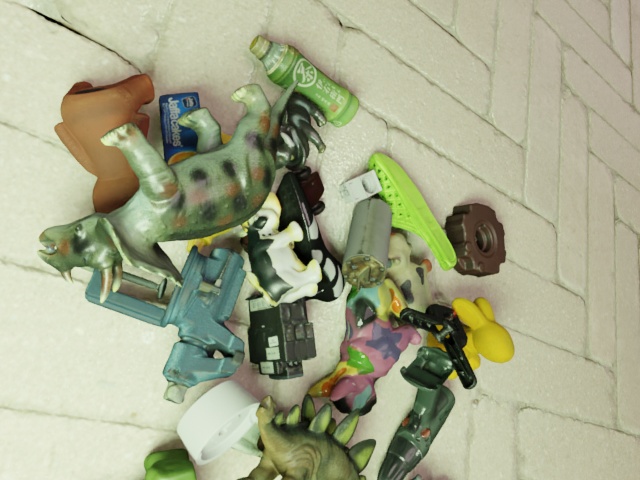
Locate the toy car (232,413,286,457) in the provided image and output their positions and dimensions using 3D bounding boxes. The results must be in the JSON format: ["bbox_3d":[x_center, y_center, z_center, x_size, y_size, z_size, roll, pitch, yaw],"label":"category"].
[{"bbox_3d":[-0.075,0.298,0.814,0.201,0.056,0.073,35,61,-26],"label":"toy car"}]

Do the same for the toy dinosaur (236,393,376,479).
[{"bbox_3d":[0.009,0.354,0.779,0.198,0.105,0.470,-53,137,-37],"label":"toy dinosaur"}]

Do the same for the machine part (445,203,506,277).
[{"bbox_3d":[0.357,0.000,1.220,0.179,0.056,0.179,10,73,-37],"label":"machine part"}]

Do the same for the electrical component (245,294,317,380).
[{"bbox_3d":[-0.062,0.144,0.821,0.058,0.115,0.134,-1,81,-34],"label":"electrical component"}]

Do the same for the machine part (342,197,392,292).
[{"bbox_3d":[0.086,0.003,0.955,0.079,0.079,0.243,43,34,-23],"label":"machine part"}]

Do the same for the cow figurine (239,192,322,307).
[{"bbox_3d":[-0.073,0.012,0.767,0.098,0.068,0.167,-20,68,-23],"label":"cow figurine"}]

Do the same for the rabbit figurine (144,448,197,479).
[{"bbox_3d":[-0.236,0.352,0.662,0.170,0.121,0.159,-8,92,-21],"label":"rabbit figurine"}]

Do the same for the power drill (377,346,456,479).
[{"bbox_3d":[0.177,0.307,0.952,0.232,0.086,0.207,-33,130,-43],"label":"power drill"}]

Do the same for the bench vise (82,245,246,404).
[{"bbox_3d":[-0.211,0.093,0.721,0.240,0.129,0.223,22,75,-11],"label":"bench vise"}]

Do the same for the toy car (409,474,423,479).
[{"bbox_3d":[0.166,0.491,0.909,0.162,0.103,0.109,-58,159,-32],"label":"toy car"}]

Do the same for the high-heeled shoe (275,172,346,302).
[{"bbox_3d":[-0.002,-0.003,0.880,0.145,0.086,0.248,-28,124,-46],"label":"high-heeled shoe"}]

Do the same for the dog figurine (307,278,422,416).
[{"bbox_3d":[0.063,0.185,0.918,0.219,0.108,0.191,-34,102,-35],"label":"dog figurine"}]

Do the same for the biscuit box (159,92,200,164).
[{"bbox_3d":[-0.191,-0.112,0.768,0.059,0.062,0.202,-8,70,-12],"label":"biscuit box"}]

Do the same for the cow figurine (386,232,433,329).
[{"bbox_3d":[0.158,0.080,1.031,0.127,0.086,0.194,-21,98,-41],"label":"cow figurine"}]

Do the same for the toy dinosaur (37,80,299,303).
[{"bbox_3d":[-0.138,-0.071,0.668,0.405,0.131,0.192,-29,107,-31],"label":"toy dinosaur"}]

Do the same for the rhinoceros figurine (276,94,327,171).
[{"bbox_3d":[-0.047,-0.179,0.893,0.112,0.073,0.190,50,33,-32],"label":"rhinoceros figurine"}]

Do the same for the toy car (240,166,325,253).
[{"bbox_3d":[-0.061,-0.046,0.902,0.202,0.053,0.089,-49,126,-35],"label":"toy car"}]

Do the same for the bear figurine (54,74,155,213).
[{"bbox_3d":[-0.271,-0.111,0.729,0.132,0.120,0.195,-98,177,-61],"label":"bear figurine"}]

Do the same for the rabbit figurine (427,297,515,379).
[{"bbox_3d":[0.308,0.194,1.065,0.122,0.173,0.162,5,81,-33],"label":"rabbit figurine"}]
